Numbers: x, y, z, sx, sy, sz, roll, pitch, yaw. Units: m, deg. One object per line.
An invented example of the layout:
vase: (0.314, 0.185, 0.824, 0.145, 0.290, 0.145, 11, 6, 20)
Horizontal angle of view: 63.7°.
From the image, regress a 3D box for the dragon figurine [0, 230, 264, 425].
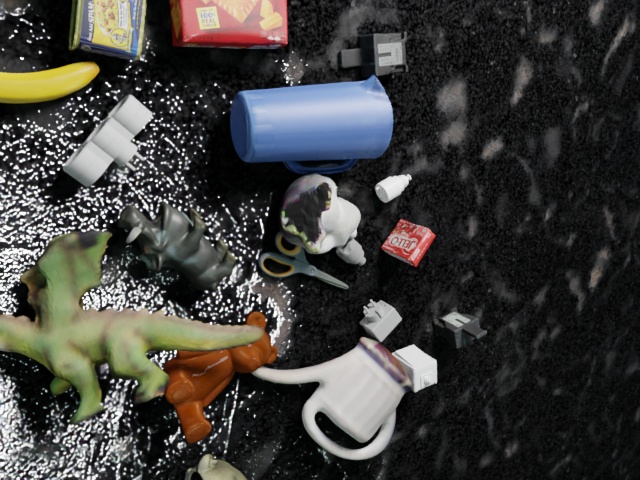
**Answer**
dragon figurine: (-0.305, 0.103, 0.722, 0.412, 0.240, 0.123, -19, 16, -12)

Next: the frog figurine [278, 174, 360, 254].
frog figurine: (0.003, -0.046, 0.905, 0.122, 0.137, 0.160, -6, 1, 22)

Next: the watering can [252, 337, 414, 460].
watering can: (0.044, 0.283, 0.999, 0.343, 0.226, 0.104, 47, -12, -22)
